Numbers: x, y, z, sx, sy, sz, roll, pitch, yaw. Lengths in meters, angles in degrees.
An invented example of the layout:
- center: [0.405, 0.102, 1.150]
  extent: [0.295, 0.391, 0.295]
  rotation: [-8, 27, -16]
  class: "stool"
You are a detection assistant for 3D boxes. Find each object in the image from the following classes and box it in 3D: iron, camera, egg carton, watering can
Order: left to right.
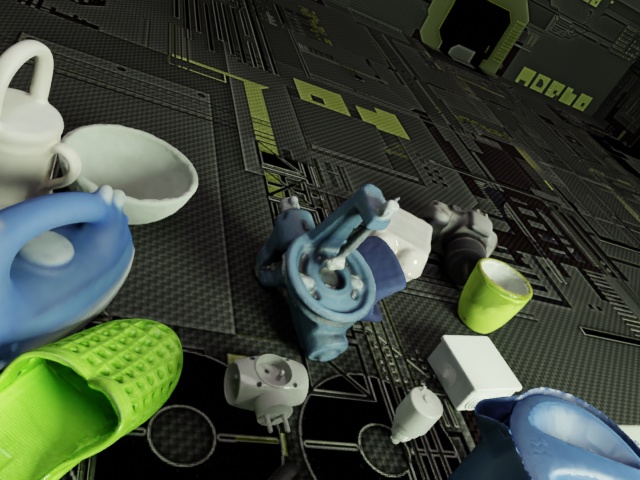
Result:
- center: [-0.336, -0.125, 0.609]
  extent: [0.173, 0.194, 0.100]
  rotation: [17, 34, -20]
  class: "watering can"
- center: [-0.253, 0.007, 0.539]
  extent: [0.118, 0.141, 0.259]
  rotation: [35, 32, 9]
  class: "iron"
- center: [0.123, 0.005, 0.918]
  extent: [0.107, 0.069, 0.150]
  rotation: [28, 31, -2]
  class: "egg carton"
- center: [0.238, 0.004, 0.982]
  extent: [0.143, 0.100, 0.137]
  rotation: [27, 31, -5]
  class: "camera"

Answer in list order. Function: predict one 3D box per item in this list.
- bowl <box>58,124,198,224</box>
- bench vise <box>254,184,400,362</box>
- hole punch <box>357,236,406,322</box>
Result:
- center: [-0.244, -0.071, 0.721]
  extent: [0.168, 0.074, 0.167]
  rotation: [21, 32, -14]
  class: "bowl"
- center: [-0.002, 0.004, 0.673]
  extent: [0.122, 0.219, 0.207]
  rotation: [-13, 51, -48]
  class: "bench vise"
- center: [0.048, 0.050, 0.772]
  extent: [0.101, 0.091, 0.108]
  rotation: [7, 38, -32]
  class: "hole punch"
